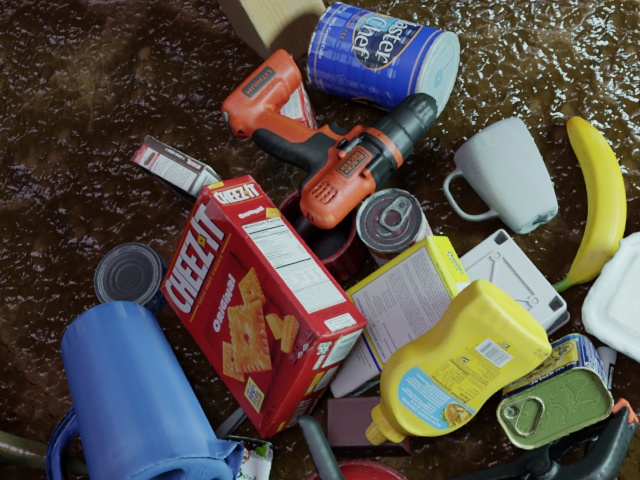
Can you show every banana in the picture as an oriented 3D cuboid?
[{"bbox_3d":[0.279,-0.039,1.095,0.070,0.037,0.198,4,70,18],"label":"banana"}]

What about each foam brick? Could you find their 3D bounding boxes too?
[{"bbox_3d":[0.049,0.187,1.064,0.078,0.053,0.051,-4,68,15],"label":"foam brick"}]

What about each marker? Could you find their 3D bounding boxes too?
[{"bbox_3d":[0.269,0.163,1.027,0.020,0.020,0.121,7,71,18],"label":"marker"}]

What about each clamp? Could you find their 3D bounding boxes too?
[{"bbox_3d":[0.208,0.225,0.971,0.210,0.036,0.165,-34,29,1],"label":"clamp"},{"bbox_3d":[0.015,0.244,0.994,0.172,0.039,0.120,23,89,19],"label":"clamp"}]

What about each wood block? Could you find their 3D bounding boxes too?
[{"bbox_3d":[-0.067,-0.291,1.203,0.091,0.206,0.090,-43,64,-4],"label":"wood block"}]

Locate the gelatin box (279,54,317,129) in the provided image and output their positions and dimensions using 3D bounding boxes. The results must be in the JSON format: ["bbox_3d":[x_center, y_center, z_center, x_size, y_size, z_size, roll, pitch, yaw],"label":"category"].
[{"bbox_3d":[-0.027,-0.153,1.210,0.030,0.073,0.089,-15,65,9],"label":"gelatin box"}]

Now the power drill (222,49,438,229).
[{"bbox_3d":[0.005,-0.122,1.113,0.188,0.057,0.184,38,73,26],"label":"power drill"}]

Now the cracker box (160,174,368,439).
[{"bbox_3d":[-0.066,0.067,1.086,0.214,0.071,0.164,51,133,25],"label":"cracker box"}]

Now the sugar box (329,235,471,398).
[{"bbox_3d":[0.071,0.079,1.063,0.176,0.048,0.093,-36,68,32],"label":"sugar box"}]

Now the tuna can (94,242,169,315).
[{"bbox_3d":[-0.211,0.047,1.206,0.086,0.033,0.086,-6,68,14],"label":"tuna can"}]

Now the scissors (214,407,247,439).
[{"bbox_3d":[-0.120,0.244,1.111,0.201,0.016,0.096,-30,73,-4],"label":"scissors"}]

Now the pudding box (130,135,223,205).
[{"bbox_3d":[-0.145,-0.065,1.188,0.090,0.113,0.039,28,81,25],"label":"pudding box"}]

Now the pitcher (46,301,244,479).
[{"bbox_3d":[-0.192,0.181,1.070,0.145,0.149,0.243,-64,38,29],"label":"pitcher"}]

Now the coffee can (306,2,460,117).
[{"bbox_3d":[0.070,-0.197,1.183,0.140,0.102,0.102,21,76,23],"label":"coffee can"}]

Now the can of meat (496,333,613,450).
[{"bbox_3d":[0.218,0.139,1.001,0.102,0.084,0.057,-29,102,18],"label":"can of meat"}]

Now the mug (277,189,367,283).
[{"bbox_3d":[-0.007,0.001,1.138,0.117,0.081,0.093,-17,65,8],"label":"mug"}]

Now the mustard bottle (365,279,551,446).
[{"bbox_3d":[0.113,0.127,0.986,0.192,0.096,0.058,-45,22,20],"label":"mustard bottle"}]

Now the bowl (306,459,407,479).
[{"bbox_3d":[0.027,0.288,1.029,0.162,0.055,0.162,-6,68,15],"label":"bowl"}]

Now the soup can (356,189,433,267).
[{"bbox_3d":[0.081,-0.002,1.102,0.068,0.102,0.068,-6,68,14],"label":"soup can"}]
